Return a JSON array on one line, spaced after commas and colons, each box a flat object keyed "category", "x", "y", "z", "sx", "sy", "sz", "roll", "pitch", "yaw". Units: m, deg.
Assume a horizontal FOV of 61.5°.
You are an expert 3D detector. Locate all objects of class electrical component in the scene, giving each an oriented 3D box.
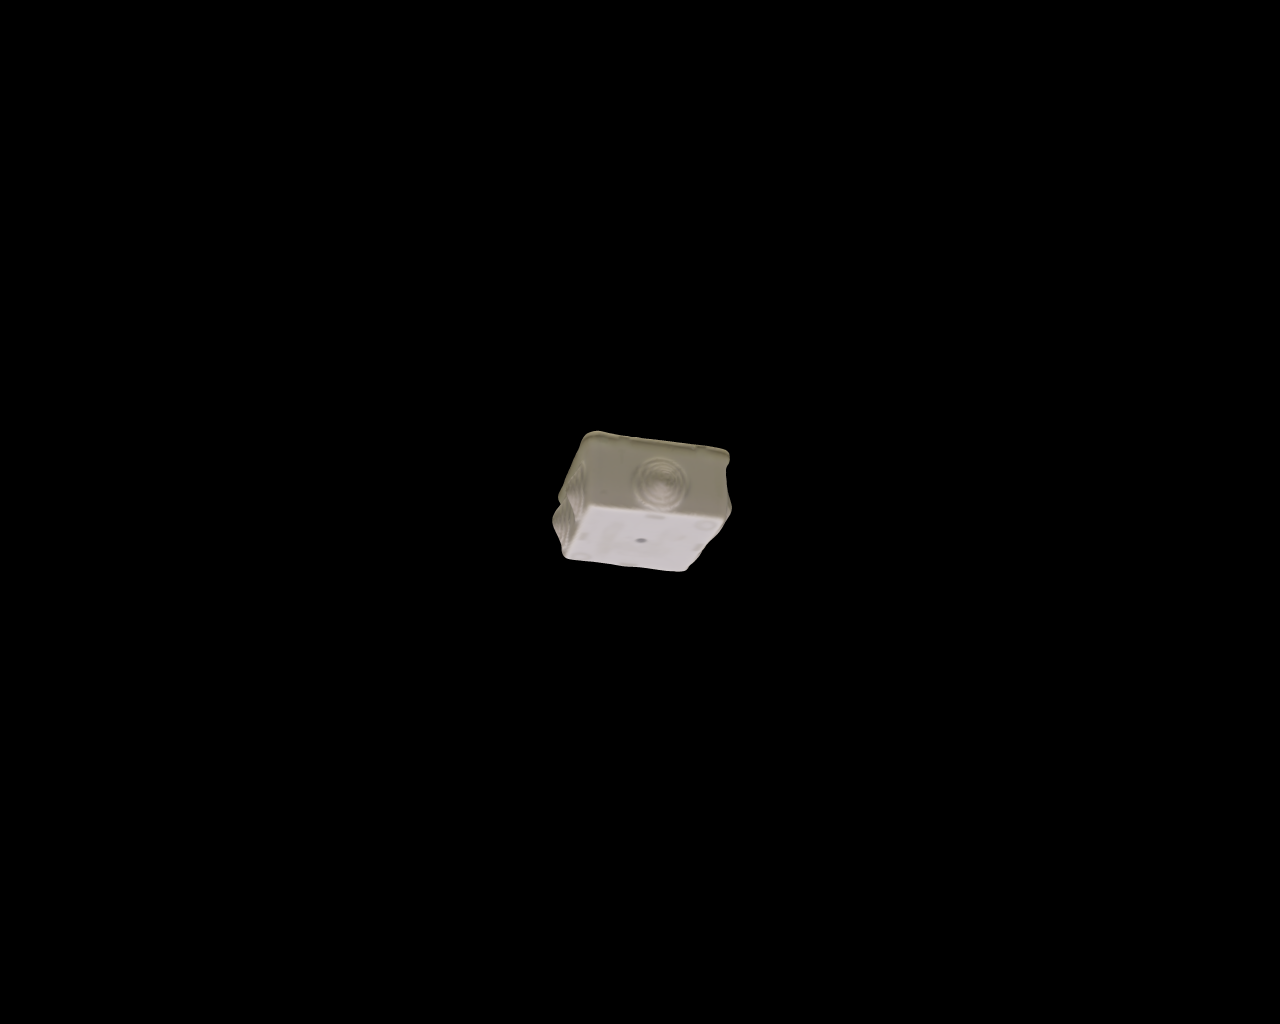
[{"category": "electrical component", "x": 0.001, "y": -0.003, "z": 0.650, "sx": 0.100, "sy": 0.048, "sz": 0.099, "roll": 7, "pitch": -27, "yaw": -14}]
